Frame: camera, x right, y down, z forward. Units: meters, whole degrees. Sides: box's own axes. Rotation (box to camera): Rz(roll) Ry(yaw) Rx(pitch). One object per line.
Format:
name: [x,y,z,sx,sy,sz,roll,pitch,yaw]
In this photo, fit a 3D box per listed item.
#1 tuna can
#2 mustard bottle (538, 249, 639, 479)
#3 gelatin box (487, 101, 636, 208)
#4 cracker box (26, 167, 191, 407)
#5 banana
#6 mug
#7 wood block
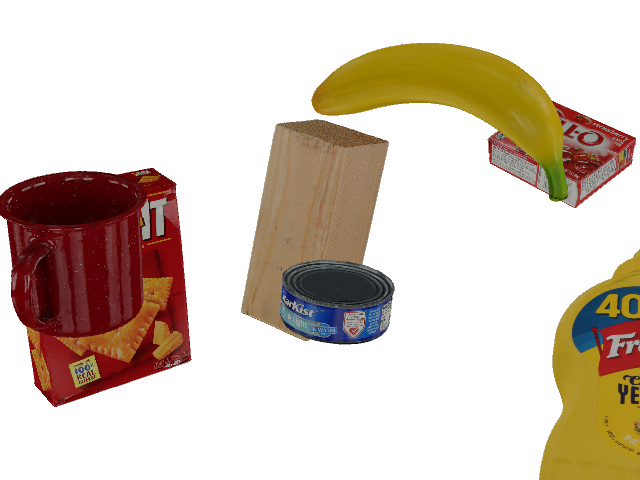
tuna can: [0.012,0.046,0.812,0.086,0.034,0.086,5,21,-2]
mustard bottle: [0.166,0.071,0.543,0.096,0.058,0.191,7,41,13]
gelatin box: [0.188,-0.071,0.839,0.073,0.030,0.089,-34,49,-28]
cracker box: [-0.226,0.047,1.117,0.163,0.214,0.072,-15,26,-30]
banana: [0.073,-0.087,0.652,0.198,0.069,0.037,26,7,39]
mug: [-0.159,0.014,0.676,0.093,0.081,0.117,7,26,12]
wood block: [-0.007,-0.014,1.116,0.090,0.206,0.090,21,20,28]
